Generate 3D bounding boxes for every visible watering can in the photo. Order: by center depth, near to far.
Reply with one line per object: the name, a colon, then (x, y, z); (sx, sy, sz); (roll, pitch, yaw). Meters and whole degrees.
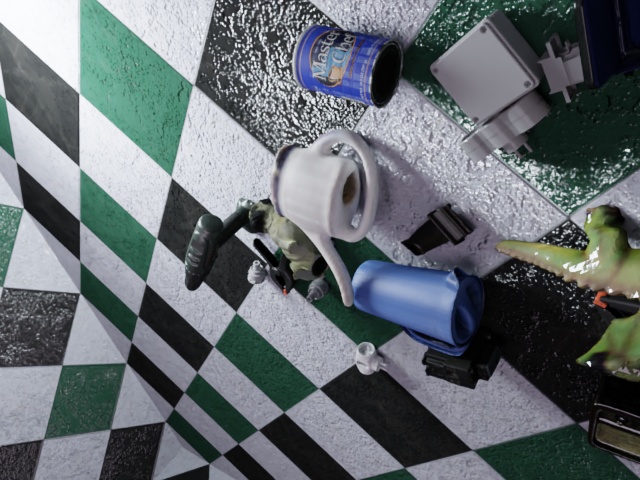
watering can: (0.003, -0.051, 1.005); (0.226, 0.105, 0.342); (20, 115, 30)

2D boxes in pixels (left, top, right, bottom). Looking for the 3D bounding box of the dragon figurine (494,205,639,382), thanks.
dragon figurine: (0.397, 0.070, 0.673); (0.408, 0.248, 0.120); (-8, 123, 44)
